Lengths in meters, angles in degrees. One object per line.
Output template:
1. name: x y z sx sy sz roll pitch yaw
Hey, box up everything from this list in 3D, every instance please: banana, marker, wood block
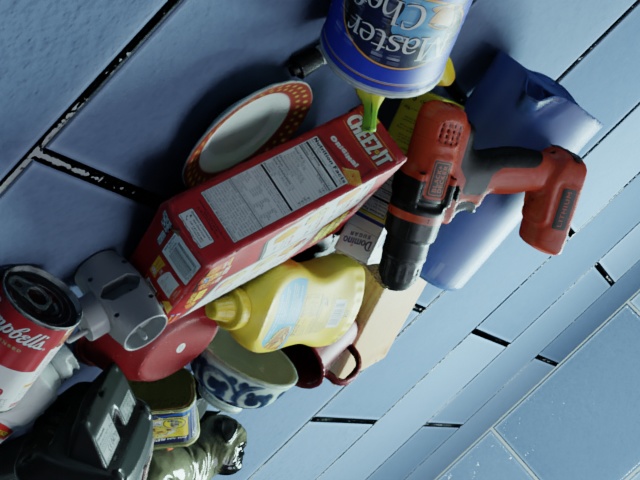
1. banana: 0.072 -0.151 0.936 0.197 0.037 0.070 -35 129 -55
2. marker: 0.024 -0.166 0.883 0.121 0.020 0.020 -33 157 -20
3. wood block: 0.050 0.071 1.277 0.090 0.090 0.206 -26 154 -33

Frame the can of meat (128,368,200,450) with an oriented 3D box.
1. can of meat: -0.176 0.175 1.104 0.102 0.057 0.084 -4 146 -9

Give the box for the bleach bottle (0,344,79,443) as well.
1. bleach bottle: -0.314 0.161 0.882 0.250 0.068 0.103 -34 159 -25

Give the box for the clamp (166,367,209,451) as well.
1. clamp: -0.142 0.169 1.214 0.120 0.039 0.172 -16 144 -38

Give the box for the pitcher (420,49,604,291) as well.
1. pitcher: 0.177 -0.069 1.138 0.149 0.145 0.243 27 106 -34

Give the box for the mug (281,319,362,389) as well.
1. mug: -0.002 0.116 1.212 0.081 0.117 0.093 -43 168 -38

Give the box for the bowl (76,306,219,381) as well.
1. bowl: -0.149 0.085 1.019 0.162 0.055 0.162 -35 158 -17

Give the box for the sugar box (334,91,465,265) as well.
1. sugar box: 0.080 -0.062 1.056 0.176 0.048 0.093 -68 161 10

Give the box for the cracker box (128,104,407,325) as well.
1. cracker box: -0.052 -0.021 0.921 0.213 0.072 0.164 -30 172 -30

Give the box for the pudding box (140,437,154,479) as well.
1. pudding box: -0.231 0.226 1.089 0.090 0.113 0.039 110 -8 -51

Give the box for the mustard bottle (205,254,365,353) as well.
1. mustard bottle: -0.039 0.063 1.041 0.191 0.058 0.096 -1 120 -51

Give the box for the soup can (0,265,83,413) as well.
1. soup can: -0.242 0.079 0.837 0.102 0.068 0.068 -50 157 21

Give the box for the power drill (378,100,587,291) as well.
1. power drill: 0.153 -0.032 1.016 0.187 0.057 0.184 6 110 -27

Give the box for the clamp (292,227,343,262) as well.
1. clamp: -0.007 0.001 1.105 0.209 0.036 0.164 -39 148 -16

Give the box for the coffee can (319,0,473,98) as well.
1. coffee can: 0.064 -0.191 0.792 0.102 0.103 0.140 -27 154 -32
